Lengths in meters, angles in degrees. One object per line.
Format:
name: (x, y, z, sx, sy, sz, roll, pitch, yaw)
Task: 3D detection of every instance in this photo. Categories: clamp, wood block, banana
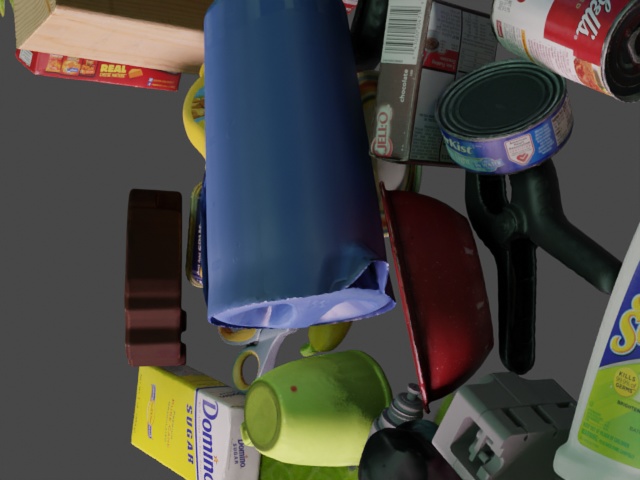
clamp: (0.053, -0.195, 0.781, 0.164, 0.036, 0.210, -84, 11, -47)
wood block: (-0.167, -0.219, 0.984, 0.090, 0.205, 0.091, -23, 69, 50)
clamp: (0.133, 0.001, 0.714, 0.120, 0.039, 0.171, -53, 43, 37)
banana: (0.007, 0.008, 0.854, 0.070, 0.037, 0.198, 15, 106, 45)

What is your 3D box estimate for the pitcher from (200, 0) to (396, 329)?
pitcher: (-0.030, -0.056, 0.783, 0.145, 0.149, 0.243, 64, -160, -76)

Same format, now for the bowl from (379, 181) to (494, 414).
bowl: (0.082, 0.034, 0.727, 0.162, 0.055, 0.162, -11, -90, -86)

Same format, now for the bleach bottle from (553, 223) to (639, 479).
bleach bottle: (0.207, 0.026, 0.595, 0.103, 0.067, 0.251, 19, 101, 47)

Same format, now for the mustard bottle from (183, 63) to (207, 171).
mustard bottle: (-0.069, -0.101, 0.939, 0.058, 0.096, 0.192, 85, 167, -53)

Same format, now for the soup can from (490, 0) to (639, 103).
soup can: (0.162, -0.133, 0.655, 0.102, 0.068, 0.068, 38, 118, 47)

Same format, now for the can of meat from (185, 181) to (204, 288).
can of meat: (-0.075, -0.001, 0.976, 0.084, 0.057, 0.102, 11, 98, 51)

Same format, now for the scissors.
scissors: (-0.032, 0.093, 0.947, 0.202, 0.016, 0.096, -2, 88, 53)

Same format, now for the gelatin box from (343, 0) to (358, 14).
gelatin box: (-0.014, -0.200, 0.890, 0.089, 0.073, 0.030, -34, 62, 48)

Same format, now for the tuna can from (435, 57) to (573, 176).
tuna can: (0.121, -0.081, 0.696, 0.086, 0.086, 0.033, 35, 156, 48)

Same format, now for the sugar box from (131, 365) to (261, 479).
sugar box: (-0.122, 0.180, 1.038, 0.177, 0.048, 0.093, 14, 100, 54)

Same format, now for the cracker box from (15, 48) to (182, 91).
cracker box: (-0.201, -0.266, 1.067, 0.072, 0.163, 0.214, 36, 117, 46)

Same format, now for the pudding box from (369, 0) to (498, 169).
pudding box: (0.081, -0.108, 0.743, 0.039, 0.089, 0.113, 15, 99, 40)
